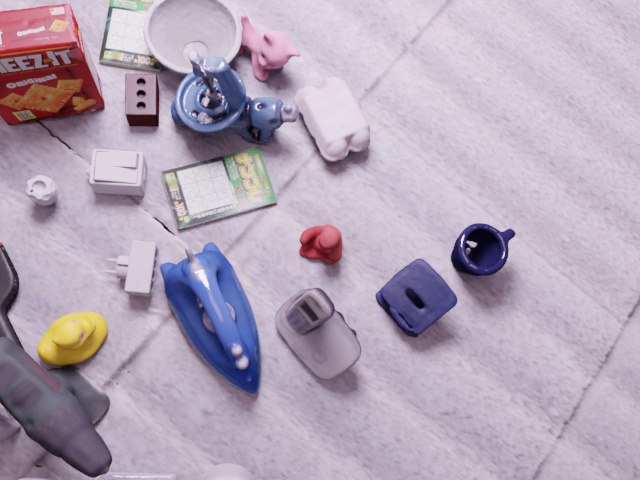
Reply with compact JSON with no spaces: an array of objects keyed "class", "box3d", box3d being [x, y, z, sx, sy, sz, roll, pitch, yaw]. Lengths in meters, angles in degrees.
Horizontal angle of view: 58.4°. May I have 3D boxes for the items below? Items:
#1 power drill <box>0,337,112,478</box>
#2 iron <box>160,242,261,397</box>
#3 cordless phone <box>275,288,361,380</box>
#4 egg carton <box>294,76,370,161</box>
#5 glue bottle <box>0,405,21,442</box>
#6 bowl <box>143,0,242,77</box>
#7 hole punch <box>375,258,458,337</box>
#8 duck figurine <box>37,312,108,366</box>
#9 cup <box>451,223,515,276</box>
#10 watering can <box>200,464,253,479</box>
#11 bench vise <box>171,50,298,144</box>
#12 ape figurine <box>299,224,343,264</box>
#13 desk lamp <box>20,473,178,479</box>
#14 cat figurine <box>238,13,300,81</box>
[{"class":"power drill","box3d":[-0.360,0.228,0.789,0.229,0.208,0.076,41,74,1]},{"class":"iron","box3d":[-0.152,0.126,0.886,0.119,0.141,0.258,-27,83,-15]},{"class":"cordless phone","box3d":[0.006,0.141,0.889,0.094,0.185,0.147,-42,87,-16]},{"class":"egg carton","box3d":[0.024,-0.219,1.036,0.107,0.069,0.150,-26,83,-15]},{"class":"glue bottle","box3d":[-0.470,0.246,0.783,0.037,0.173,0.078,-40,87,-16]},{"class":"bowl","box3d":[-0.224,-0.353,1.019,0.167,0.074,0.167,2,77,-10]},{"class":"hole punch","box3d":[0.164,0.101,0.977,0.101,0.091,0.108,-41,87,-16]},{"class":"duck figurine","box3d":[-0.380,0.147,0.868,0.105,0.086,0.077,-30,84,-15]},{"class":"cup","box3d":[0.282,0.018,1.016,0.118,0.095,0.091,-28,83,-15]},{"class":"watering can","box3d":[-0.136,0.385,0.802,0.173,0.194,0.101,-42,87,-16]},{"class":"bench vise","box3d":[-0.141,-0.243,0.933,0.207,0.219,0.121,-10,79,-12]},{"class":"ape figurine","box3d":[0.009,0.003,0.970,0.076,0.092,0.078,-37,86,-16]},{"class":"desk lamp","box3d":[-0.303,0.373,0.764,0.203,0.213,0.118,3,76,-9]},{"class":"cat figurine","box3d":[-0.098,-0.348,1.018,0.067,0.117,0.128,-42,87,-16]}]
